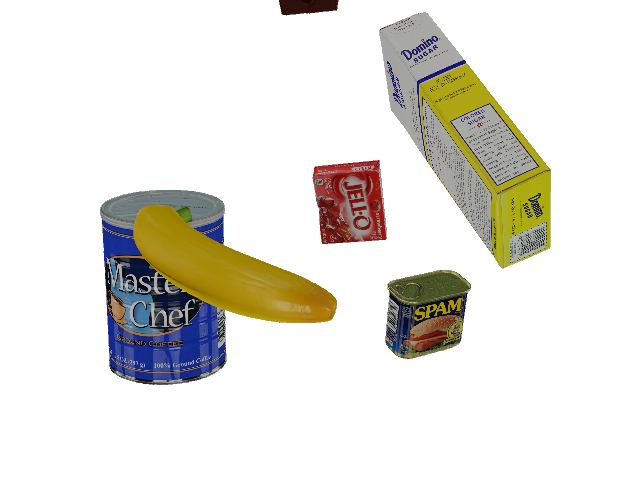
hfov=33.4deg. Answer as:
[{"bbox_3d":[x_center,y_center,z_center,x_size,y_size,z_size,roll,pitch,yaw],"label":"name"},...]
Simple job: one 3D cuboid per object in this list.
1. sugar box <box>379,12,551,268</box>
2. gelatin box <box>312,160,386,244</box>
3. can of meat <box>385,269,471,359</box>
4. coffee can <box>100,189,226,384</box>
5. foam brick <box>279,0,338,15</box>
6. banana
[{"bbox_3d":[0.102,-0.074,0.758,0.048,0.176,0.093,-23,-35,-5],"label":"sugar box"},{"bbox_3d":[0.033,-0.041,1.176,0.073,0.089,0.030,-4,30,7],"label":"gelatin box"},{"bbox_3d":[0.131,0.092,1.318,0.101,0.084,0.057,-11,31,-25],"label":"can of meat"},{"bbox_3d":[-0.131,0.037,0.905,0.103,0.140,0.103,0,18,0],"label":"coffee can"},{"bbox_3d":[-0.014,-0.248,0.952,0.053,0.051,0.078,-4,-41,9],"label":"foam brick"},{"bbox_3d":[-0.070,0.010,0.685,0.069,0.037,0.198,-16,29,-30],"label":"banana"}]
